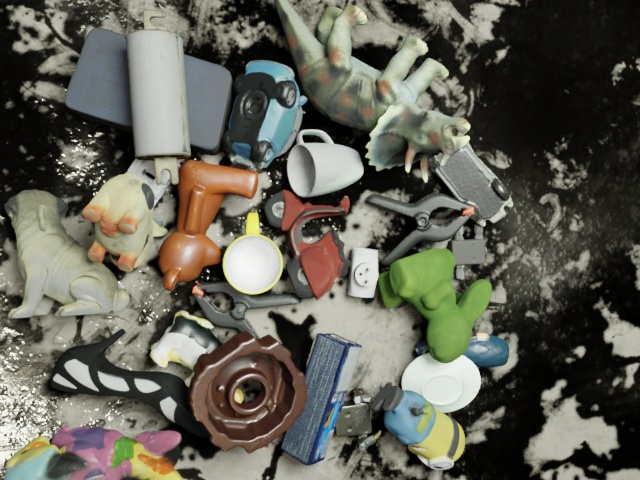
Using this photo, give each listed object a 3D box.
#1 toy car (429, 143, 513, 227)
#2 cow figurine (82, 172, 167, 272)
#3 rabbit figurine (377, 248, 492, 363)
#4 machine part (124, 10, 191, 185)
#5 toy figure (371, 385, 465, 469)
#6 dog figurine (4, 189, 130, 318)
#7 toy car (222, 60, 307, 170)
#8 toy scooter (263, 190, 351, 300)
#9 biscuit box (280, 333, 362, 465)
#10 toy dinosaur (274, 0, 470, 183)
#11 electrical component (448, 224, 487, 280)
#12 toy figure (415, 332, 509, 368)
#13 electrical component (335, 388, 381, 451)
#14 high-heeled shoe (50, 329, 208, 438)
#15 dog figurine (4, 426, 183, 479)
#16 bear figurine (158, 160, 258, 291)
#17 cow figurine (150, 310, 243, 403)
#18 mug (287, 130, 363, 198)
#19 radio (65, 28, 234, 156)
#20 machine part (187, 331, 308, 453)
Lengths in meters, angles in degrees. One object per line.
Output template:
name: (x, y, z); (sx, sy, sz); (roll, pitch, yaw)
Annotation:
toy car: (0.235, -0.111, 0.882); (0.073, 0.056, 0.201); (-39, 97, 19)
cow figurine: (-0.278, -0.022, 0.779); (0.085, 0.194, 0.127); (20, 53, -4)
rabbit figurine: (0.188, 0.107, 0.859); (0.159, 0.121, 0.170); (-14, 74, -25)
machine part: (-0.226, -0.198, 0.751); (0.079, 0.079, 0.243); (-4, 94, -6)
toy figure: (0.166, 0.299, 0.870); (0.089, 0.082, 0.180); (-45, 108, -6)
dog figurine: (-0.374, 0.017, 0.802); (0.172, 0.121, 0.190); (1, 85, -18)
toy car: (-0.075, -0.184, 0.825); (0.109, 0.103, 0.161); (18, 96, 33)
toy scooter: (-0.002, -0.003, 0.859); (0.135, 0.075, 0.183); (-20, 90, -6)
biscuit box: (0.001, 0.253, 0.865); (0.063, 0.059, 0.202); (19, 90, 31)
toy dinosaur: (0.052, -0.238, 0.827); (0.405, 0.131, 0.192); (31, 97, 15)
electrical component: (0.251, 0.020, 0.910); (0.063, 0.021, 0.094); (-1, 92, -6)
toy figure: (0.235, 0.183, 0.899); (0.155, 0.058, 0.064); (6, 85, -1)
electrical component: (0.060, 0.293, 0.891); (0.078, 0.045, 0.102); (0, 92, -7)
high-heeled shoe: (-0.298, 0.252, 0.837); (0.145, 0.086, 0.248); (-41, 91, 0)
dog figurine: (-0.314, 0.336, 0.794); (0.219, 0.191, 0.108); (-6, 87, 10)
bear figurine: (-0.172, -0.019, 0.818); (0.132, 0.120, 0.195); (8, 93, -10)
cow figurine: (-0.177, 0.189, 0.853); (0.167, 0.068, 0.098); (36, 83, -7)
mug: (0.009, -0.122, 0.848); (0.107, 0.081, 0.109); (-7, 68, -35)
radio: (-0.252, -0.224, 0.824); (0.230, 0.073, 0.131); (15, 90, -8)
machine part: (-0.109, 0.226, 0.807); (0.179, 0.056, 0.179); (-3, 99, -22)
